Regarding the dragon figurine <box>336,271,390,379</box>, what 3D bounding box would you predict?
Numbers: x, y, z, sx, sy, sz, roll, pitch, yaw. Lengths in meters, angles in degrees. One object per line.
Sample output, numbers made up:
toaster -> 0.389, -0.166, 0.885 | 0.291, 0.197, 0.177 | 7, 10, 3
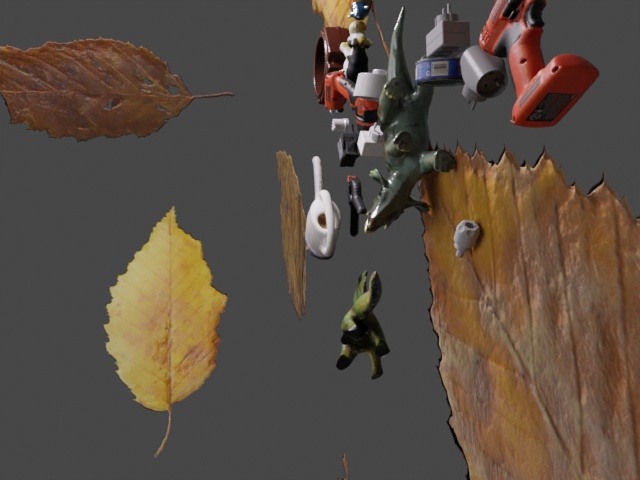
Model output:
dragon figurine -> 0.099, 0.174, 1.254 | 0.248, 0.122, 0.401 | -94, 11, -57

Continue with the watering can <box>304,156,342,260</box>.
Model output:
watering can -> 0.005, -0.084, 1.671 | 0.219, 0.104, 0.356 | 104, 161, -52
